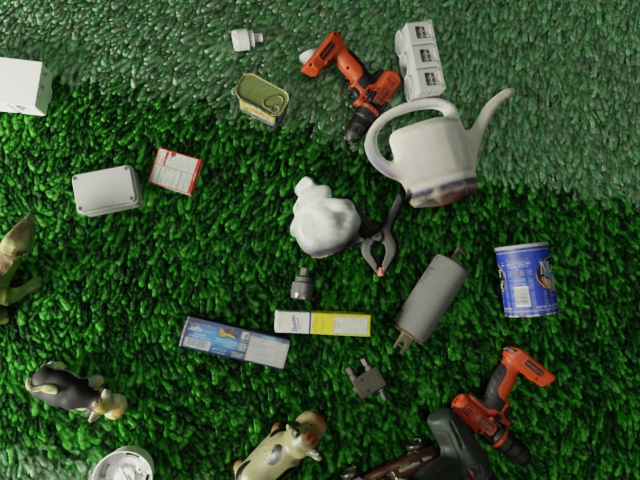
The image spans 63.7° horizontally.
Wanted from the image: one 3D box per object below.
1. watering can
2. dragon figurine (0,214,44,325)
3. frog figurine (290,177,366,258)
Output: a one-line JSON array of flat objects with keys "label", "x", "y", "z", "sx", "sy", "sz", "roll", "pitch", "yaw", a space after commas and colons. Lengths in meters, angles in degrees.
[{"label": "watering can", "x": 0.268, "y": -0.190, "z": 1.053, "sx": 0.348, "sy": 0.103, "sz": 0.225, "roll": -15, "pitch": 85, "yaw": -8}, {"label": "dragon figurine", "x": -0.615, "y": 0.117, "z": 0.848, "sx": 0.122, "sy": 0.241, "sz": 0.414, "roll": 43, "pitch": 78, "yaw": -5}, {"label": "frog figurine", "x": 0.003, "y": -0.050, "z": 0.997, "sx": 0.136, "sy": 0.124, "sz": 0.159, "roll": -20, "pitch": 92, "yaw": 29}]
